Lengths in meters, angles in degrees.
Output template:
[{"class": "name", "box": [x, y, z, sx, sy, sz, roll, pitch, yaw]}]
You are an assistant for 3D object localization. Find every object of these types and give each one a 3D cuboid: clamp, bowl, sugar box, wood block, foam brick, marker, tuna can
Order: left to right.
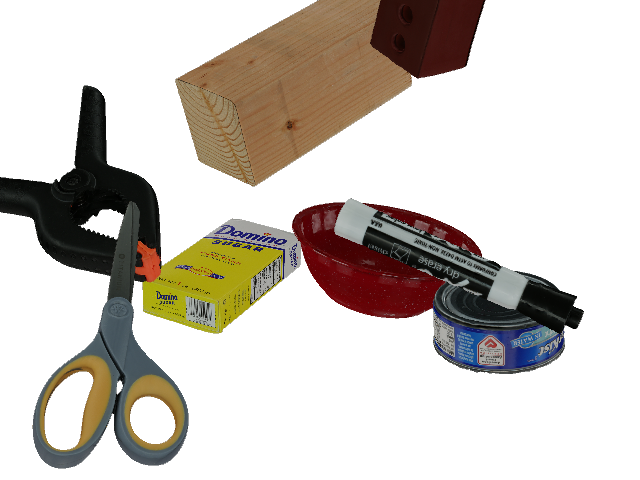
[{"class": "clamp", "box": [-0.185, -0.042, 0.832, 0.210, 0.036, 0.164, 32, 58, 28]}, {"class": "sugar box", "box": [-0.100, 0.033, 1.128, 0.093, 0.048, 0.176, 15, 31, 22]}, {"class": "wood block", "box": [-0.020, -0.148, 1.003, 0.205, 0.091, 0.090, -35, 41, -28]}, {"class": "bowl", "box": [0.052, 0.021, 0.899, 0.162, 0.055, 0.162, 8, 21, -3]}, {"class": "foam brick", "box": [0.075, -0.159, 0.730, 0.051, 0.078, 0.053, -22, 50, -36]}, {"class": "marker", "box": [0.064, 0.012, 0.497, 0.121, 0.020, 0.020, 24, 6, 13]}, {"class": "tuna can", "box": [0.116, 0.051, 0.695, 0.086, 0.034, 0.086, -4, 23, 1]}]

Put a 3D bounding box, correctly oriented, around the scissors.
[{"class": "scissors", "box": [-0.109, 0.058, 0.656, 0.096, 0.201, 0.016, 20, -43, 0]}]
